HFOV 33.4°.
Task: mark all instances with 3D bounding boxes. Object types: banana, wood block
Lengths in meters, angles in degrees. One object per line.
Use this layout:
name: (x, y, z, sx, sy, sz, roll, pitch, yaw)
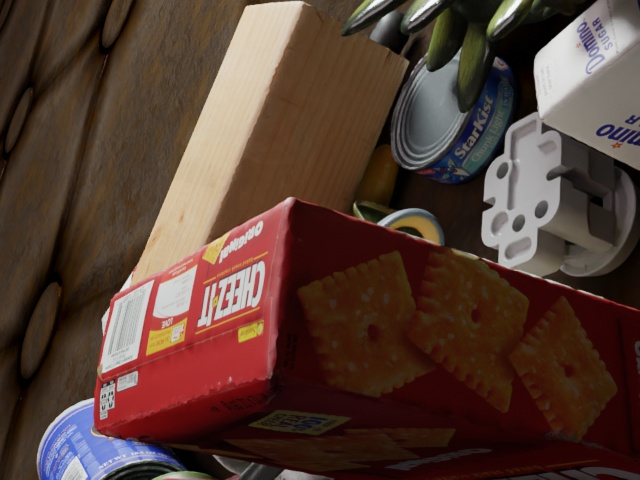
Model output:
banana: (-0.005, 0.017, 0.746, 0.198, 0.037, 0.069, -49, 34, 35)
wood block: (-0.034, -0.042, 0.701, 0.090, 0.090, 0.206, 18, 85, 61)

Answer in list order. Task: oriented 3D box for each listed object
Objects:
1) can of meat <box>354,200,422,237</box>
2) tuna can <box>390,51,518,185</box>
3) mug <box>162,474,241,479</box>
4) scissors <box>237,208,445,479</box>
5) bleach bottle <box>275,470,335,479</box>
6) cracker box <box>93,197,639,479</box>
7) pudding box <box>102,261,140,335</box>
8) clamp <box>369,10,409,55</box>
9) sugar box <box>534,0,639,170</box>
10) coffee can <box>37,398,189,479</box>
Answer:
can of meat: (0.036, 0.038, 0.634, 0.084, 0.057, 0.102, -62, 27, 20)
tuna can: (0.081, -0.078, 0.654, 0.086, 0.033, 0.086, -42, 38, 43)
mug: (-0.063, 0.186, 0.589, 0.093, 0.081, 0.117, -13, 70, 31)
scissors: (0.008, 0.058, 0.554, 0.201, 0.096, 0.016, -30, 9, -10)
bleach bottle: (-0.067, 0.233, 0.683, 0.251, 0.068, 0.103, -59, 37, 16)
cracker box: (0.034, 0.063, 0.448, 0.164, 0.213, 0.072, -26, 52, 54)
pudding box: (-0.130, 0.063, 0.819, 0.114, 0.039, 0.090, -54, 32, 32)
clamp: (0.004, -0.090, 0.799, 0.120, 0.039, 0.171, 22, 91, 64)
sugar box: (0.177, -0.093, 0.422, 0.177, 0.093, 0.048, -38, 39, 45)
coffee can: (-0.157, 0.194, 0.833, 0.140, 0.102, 0.103, 25, 94, 63)
